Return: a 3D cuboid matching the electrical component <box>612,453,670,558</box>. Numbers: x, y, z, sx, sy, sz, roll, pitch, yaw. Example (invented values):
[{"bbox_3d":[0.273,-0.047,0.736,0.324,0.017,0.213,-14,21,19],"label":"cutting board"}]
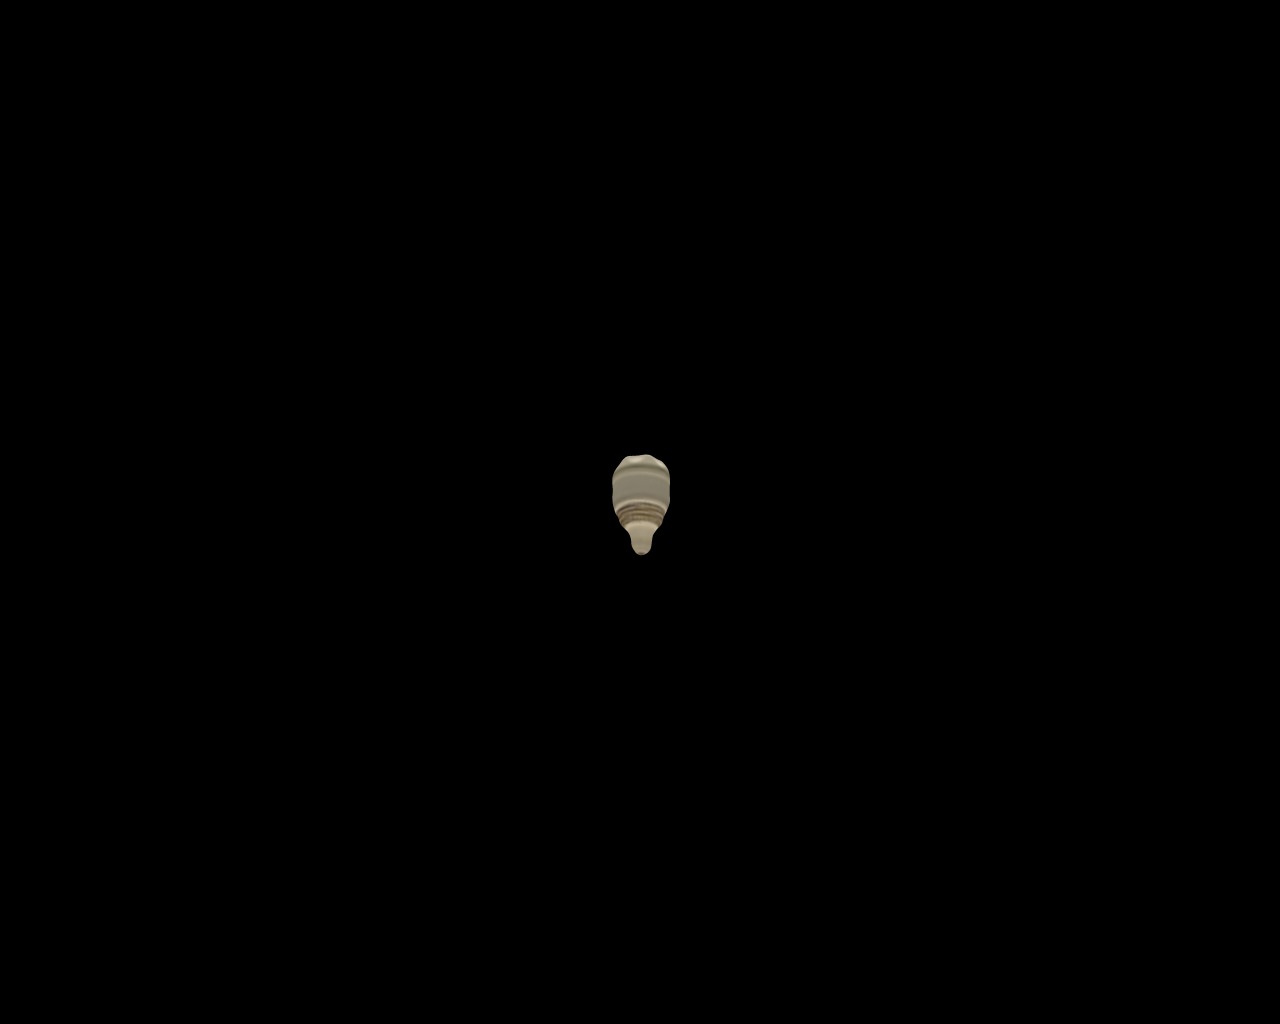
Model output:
[{"bbox_3d":[0.001,-0.003,0.650,0.035,0.061,0.035,0,-24,0],"label":"electrical component"}]
